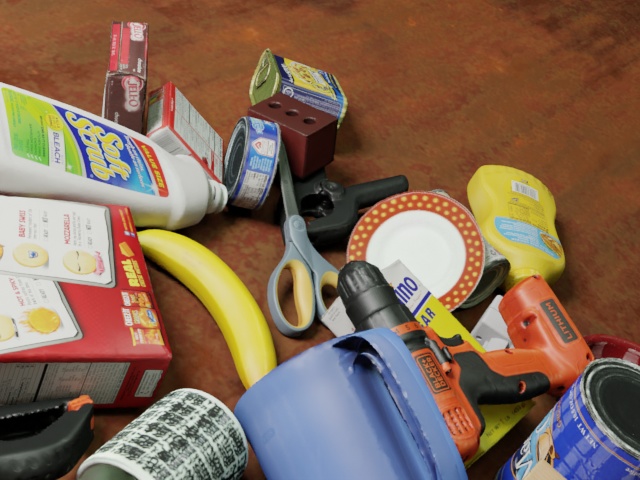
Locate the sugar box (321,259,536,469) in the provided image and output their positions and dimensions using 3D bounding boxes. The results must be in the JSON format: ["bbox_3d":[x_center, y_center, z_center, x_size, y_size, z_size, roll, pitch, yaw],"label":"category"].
[{"bbox_3d":[0.093,0.104,0.915,0.176,0.048,0.093,48,42,12],"label":"sugar box"}]

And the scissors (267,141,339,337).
[{"bbox_3d":[-0.006,0.001,0.971,0.096,0.016,0.201,21,53,-24],"label":"scissors"}]

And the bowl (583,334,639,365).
[{"bbox_3d":[0.279,0.163,0.967,0.162,0.055,0.162,17,38,-14],"label":"bowl"}]

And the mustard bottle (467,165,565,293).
[{"bbox_3d":[0.206,0.003,1.107,0.096,0.058,0.191,22,37,-14],"label":"mustard bottle"}]

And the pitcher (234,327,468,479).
[{"bbox_3d":[0.050,0.185,0.712,0.243,0.145,0.149,61,10,26],"label":"pitcher"}]

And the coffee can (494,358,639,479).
[{"bbox_3d":[0.214,0.176,0.840,0.102,0.140,0.103,17,38,-14],"label":"coffee can"}]

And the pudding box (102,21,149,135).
[{"bbox_3d":[-0.178,-0.130,0.976,0.039,0.114,0.090,6,42,-11],"label":"pudding box"}]

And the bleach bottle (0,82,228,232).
[{"bbox_3d":[-0.186,-0.064,0.898,0.250,0.068,0.102,11,54,-42],"label":"bleach bottle"}]

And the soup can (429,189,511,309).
[{"bbox_3d":[0.130,0.009,1.045,0.068,0.069,0.102,-14,54,-42],"label":"soup can"}]

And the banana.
[{"bbox_3d":[-0.091,0.052,0.887,0.069,0.037,0.198,-34,66,-32],"label":"banana"}]

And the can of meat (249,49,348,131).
[{"bbox_3d":[-0.024,-0.154,1.139,0.083,0.057,0.102,15,26,-19],"label":"can of meat"}]

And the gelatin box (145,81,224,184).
[{"bbox_3d":[-0.126,-0.093,1.002,0.089,0.030,0.073,50,22,-37],"label":"gelatin box"}]

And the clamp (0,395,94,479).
[{"bbox_3d":[-0.230,0.137,0.667,0.165,0.036,0.209,9,14,27],"label":"clamp"}]

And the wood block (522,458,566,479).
[{"bbox_3d":[0.199,0.272,0.761,0.206,0.090,0.090,41,39,17],"label":"wood block"}]

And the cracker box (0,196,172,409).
[{"bbox_3d":[-0.232,0.044,0.775,0.213,0.072,0.164,3,43,-28],"label":"cracker box"}]

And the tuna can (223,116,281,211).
[{"bbox_3d":[-0.066,-0.072,1.003,0.033,0.086,0.086,13,40,-17],"label":"tuna can"}]

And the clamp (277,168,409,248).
[{"bbox_3d":[0.001,-0.047,1.056,0.120,0.039,0.171,25,36,22],"label":"clamp"}]

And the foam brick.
[{"bbox_3d":[-0.029,-0.104,1.054,0.078,0.051,0.052,27,41,27],"label":"foam brick"}]

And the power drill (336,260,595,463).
[{"bbox_3d":[0.119,0.083,0.873,0.187,0.057,0.184,-12,62,-32],"label":"power drill"}]
